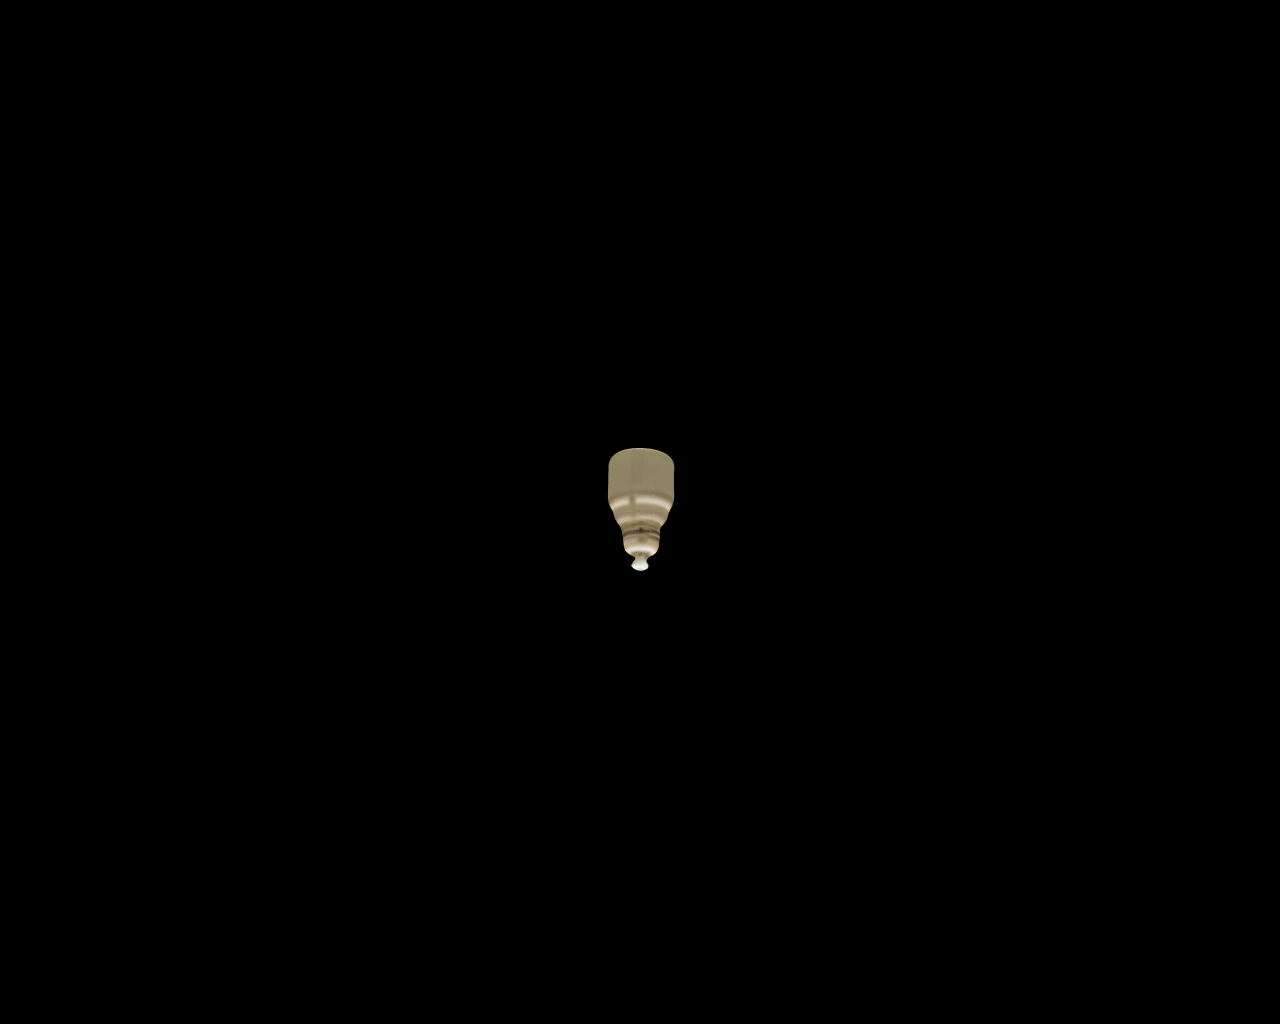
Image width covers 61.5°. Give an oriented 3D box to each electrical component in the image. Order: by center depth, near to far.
[{"bbox_3d":[0.001,-0.003,0.650,0.040,0.078,0.040,0,-20,0],"label":"electrical component"}]
